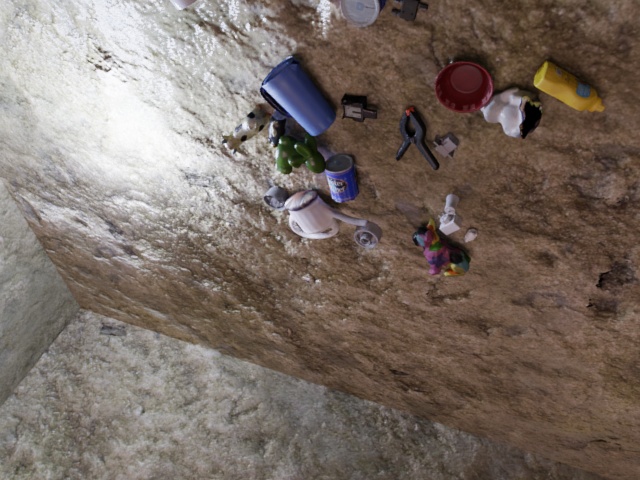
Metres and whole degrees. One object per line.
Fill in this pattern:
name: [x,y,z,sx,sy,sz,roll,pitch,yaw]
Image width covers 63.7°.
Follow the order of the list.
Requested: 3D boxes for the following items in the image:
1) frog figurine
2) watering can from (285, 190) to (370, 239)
frog figurine: [0.533,-0.358,1.445,0.124,0.135,0.161,-32,30,-16]
watering can: [0.006,-0.100,1.983,0.345,0.221,0.106,-12,37,38]
